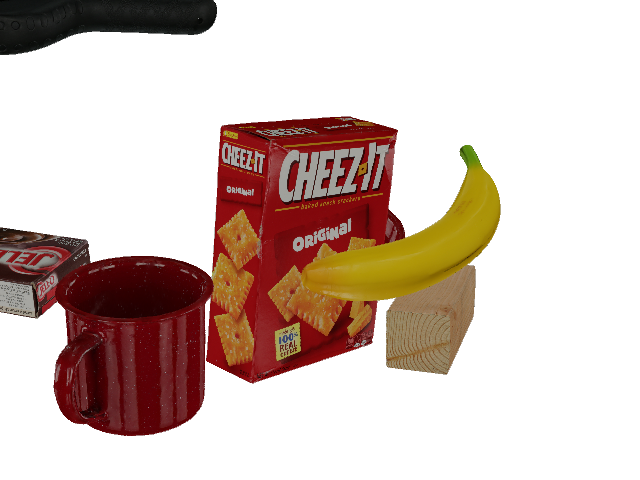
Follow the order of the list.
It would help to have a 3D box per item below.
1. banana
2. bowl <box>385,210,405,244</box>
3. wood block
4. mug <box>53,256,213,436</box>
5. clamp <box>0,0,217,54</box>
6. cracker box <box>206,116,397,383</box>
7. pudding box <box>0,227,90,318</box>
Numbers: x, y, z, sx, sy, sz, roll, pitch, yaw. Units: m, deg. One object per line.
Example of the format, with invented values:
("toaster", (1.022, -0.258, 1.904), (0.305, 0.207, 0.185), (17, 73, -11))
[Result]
("banana", (0.072, 0.000, 0.749), (0.070, 0.037, 0.197), (35, 48, 23))
("bowl", (0.010, 0.007, 1.177), (0.162, 0.055, 0.162), (3, 33, -2))
("wood block", (0.164, 0.108, 1.558), (0.091, 0.090, 0.205), (5, 20, 16))
("mug", (-0.116, 0.068, 0.637), (0.093, 0.081, 0.117), (11, 24, 22))
("clamp", (-0.160, -0.144, 0.627), (0.171, 0.039, 0.120), (-11, 31, -29))
("cracker box", (-0.015, 0.003, 0.951), (0.072, 0.214, 0.163), (20, 21, 40))
("pudding box", (-0.267, 0.025, 0.909), (0.114, 0.039, 0.090), (6, 24, 17))
